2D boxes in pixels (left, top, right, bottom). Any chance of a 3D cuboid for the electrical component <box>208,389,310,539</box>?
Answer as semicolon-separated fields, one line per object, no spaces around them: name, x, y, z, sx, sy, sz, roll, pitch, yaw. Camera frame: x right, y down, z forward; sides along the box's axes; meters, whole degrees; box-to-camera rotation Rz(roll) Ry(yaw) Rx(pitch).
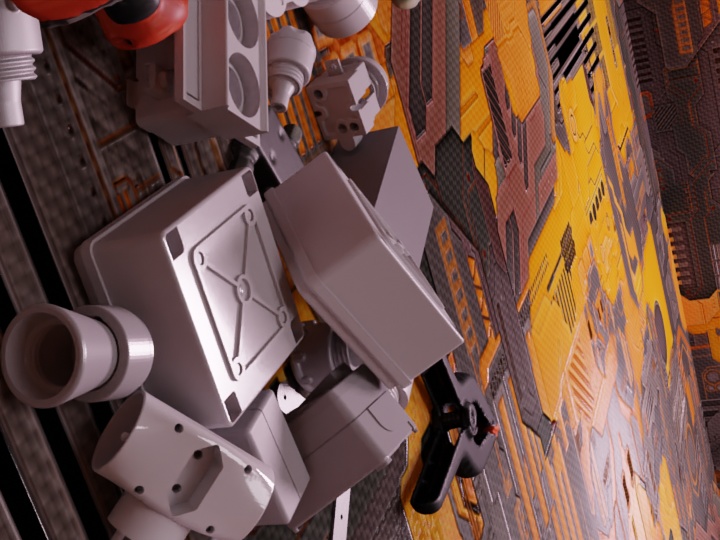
electrical component;-0.069;0.114;0.580;0.076;0.047;0.065;-61;137;-54

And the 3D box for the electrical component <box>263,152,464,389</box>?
electrical component;0.000;0.000;0.653;0.108;0.056;0.108;49;7;-37

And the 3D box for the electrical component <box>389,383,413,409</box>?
electrical component;0.016;0.086;0.796;0.081;0.043;0.043;-73;146;-46

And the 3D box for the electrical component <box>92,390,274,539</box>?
electrical component;-0.094;0.110;0.514;0.077;0.043;0.079;36;81;-22

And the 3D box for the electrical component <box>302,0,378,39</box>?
electrical component;-0.008;-0.238;0.841;0.073;0.052;0.138;45;42;-55

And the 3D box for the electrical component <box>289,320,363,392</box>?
electrical component;-0.013;0.055;0.714;0.048;0.062;0.048;-9;90;-67

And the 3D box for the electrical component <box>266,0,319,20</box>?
electrical component;-0.045;-0.200;0.713;0.138;0.074;0.052;-48;126;-61

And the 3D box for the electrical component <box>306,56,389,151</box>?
electrical component;-0.007;-0.133;0.817;0.055;0.048;0.066;-55;132;-49

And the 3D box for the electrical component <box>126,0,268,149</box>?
electrical component;-0.090;-0.135;0.599;0.079;0.063;0.121;27;58;-63

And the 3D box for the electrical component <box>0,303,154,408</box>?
electrical component;-0.125;0.038;0.480;0.055;0.045;0.045;6;76;-67

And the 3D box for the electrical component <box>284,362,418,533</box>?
electrical component;-0.025;0.107;0.648;0.061;0.096;0.062;51;23;4

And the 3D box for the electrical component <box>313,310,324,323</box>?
electrical component;0.009;0.017;0.762;0.047;0.076;0.083;-71;145;-48

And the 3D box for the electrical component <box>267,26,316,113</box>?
electrical component;-0.050;-0.133;0.729;0.035;0.035;0.061;52;39;-50

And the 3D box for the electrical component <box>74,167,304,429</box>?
electrical component;-0.085;0.014;0.567;0.108;0.056;0.108;-52;129;-60

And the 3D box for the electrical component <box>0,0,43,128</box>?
electrical component;-0.156;-0.091;0.455;0.048;0.048;0.062;-31;118;-65
